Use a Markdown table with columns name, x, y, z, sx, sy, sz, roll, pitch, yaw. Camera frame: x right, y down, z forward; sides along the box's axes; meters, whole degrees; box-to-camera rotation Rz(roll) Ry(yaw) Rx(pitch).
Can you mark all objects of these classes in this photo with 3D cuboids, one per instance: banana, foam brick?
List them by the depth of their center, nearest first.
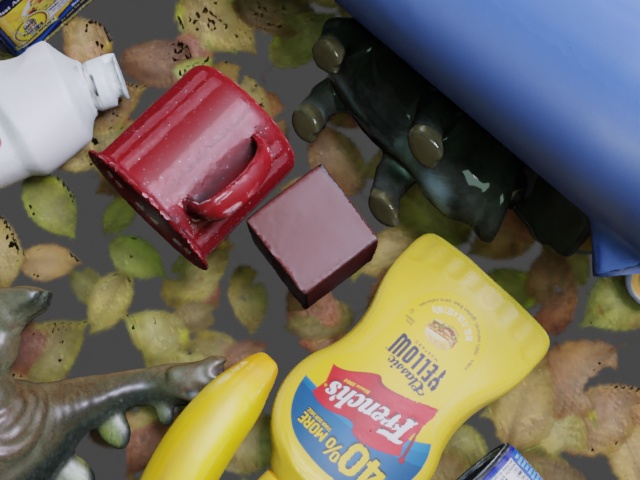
| name | x | y | z | sx | sy | sz | roll | pitch | yaw |
| --- | --- | --- | --- | --- | --- | --- | --- | --- | --- |
| banana | -0.076 | 0.152 | 0.569 | 0.037 | 0.069 | 0.198 | 19 | 95 | 37 |
| foam brick | -0.004 | 0.001 | 0.597 | 0.051 | 0.078 | 0.053 | -36 | 81 | -6 |

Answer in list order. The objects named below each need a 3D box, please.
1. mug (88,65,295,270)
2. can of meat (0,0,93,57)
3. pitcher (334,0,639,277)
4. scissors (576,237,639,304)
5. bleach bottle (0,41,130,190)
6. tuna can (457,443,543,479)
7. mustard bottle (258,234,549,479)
| name | x | y | z | sx | sy | sz | roll | pitch | yaw |
| --- | --- | --- | --- | --- | --- | --- | --- | --- | --- |
| mug | -0.063 | -0.041 | 0.591 | 0.081 | 0.117 | 0.093 | -46 | 117 | -11 |
| can of meat | -0.171 | -0.163 | 0.627 | 0.102 | 0.084 | 0.057 | -43 | 81 | -5 |
| pitcher | 0.118 | -0.114 | 0.514 | 0.149 | 0.145 | 0.243 | -34 | 63 | -29 |
| scissors | 0.195 | -0.063 | 0.601 | 0.096 | 0.016 | 0.202 | 15 | 100 | 15 |
| bleach bottle | -0.238 | -0.065 | 0.625 | 0.250 | 0.068 | 0.102 | -19 | 80 | -3 |
| tuna can | 0.080 | 0.147 | 0.565 | 0.086 | 0.086 | 0.034 | -41 | 80 | -5 |
| mustard bottle | 0.030 | 0.094 | 0.589 | 0.096 | 0.058 | 0.191 | 43 | 85 | 10 |
